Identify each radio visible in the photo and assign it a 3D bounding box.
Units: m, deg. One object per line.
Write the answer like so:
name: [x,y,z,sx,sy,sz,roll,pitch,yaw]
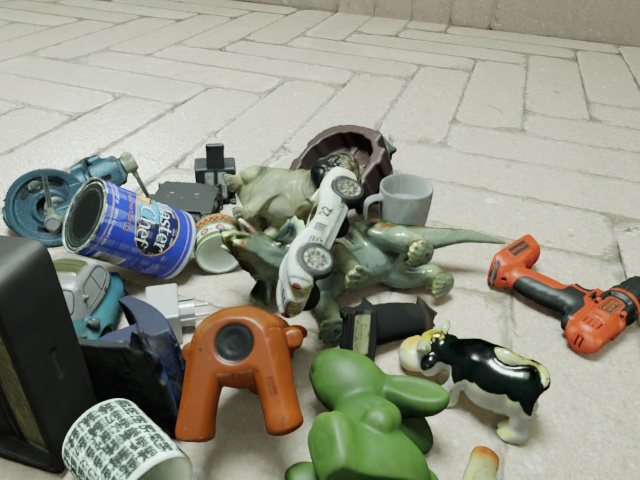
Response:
radio: [-0.297,0.105,0.496,0.131,0.229,0.073,8,31,13]

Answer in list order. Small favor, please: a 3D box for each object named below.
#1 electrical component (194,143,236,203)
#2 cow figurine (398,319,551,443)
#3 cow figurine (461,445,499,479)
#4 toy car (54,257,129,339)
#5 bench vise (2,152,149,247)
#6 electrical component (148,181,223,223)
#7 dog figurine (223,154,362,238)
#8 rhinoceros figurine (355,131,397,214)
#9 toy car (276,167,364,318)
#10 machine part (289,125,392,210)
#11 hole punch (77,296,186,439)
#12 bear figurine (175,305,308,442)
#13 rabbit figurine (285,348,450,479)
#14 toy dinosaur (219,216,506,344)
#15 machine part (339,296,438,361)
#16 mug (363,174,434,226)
electrical component: [-0.184,-0.120,0.940,0.075,0.119,0.048,-6,35,-9]
cow figurine: [0.163,0.140,0.595,0.168,0.098,0.068,24,45,28]
cow figurine: [0.180,0.267,0.418,0.195,0.085,0.127,28,35,29]
toy car: [-0.300,0.074,0.655,0.109,0.102,0.162,5,36,2]
bench vise: [-0.374,-0.061,0.817,0.224,0.128,0.241,-18,21,-17]
electrical component: [-0.223,-0.044,0.877,0.115,0.058,0.134,0,33,-1]
dog figurine: [-0.036,-0.087,0.833,0.191,0.121,0.172,-29,50,6]
rhinoceros figurine: [0.101,-0.128,0.981,0.073,0.112,0.190,2,41,2]
toy car: [-0.001,-0.002,0.596,0.056,0.073,0.202,24,48,2]
machine part: [0.034,-0.117,0.907,0.179,0.056,0.179,-15,50,18]
hole punch: [-0.183,0.127,0.565,0.116,0.142,0.092,4,28,22]
bear figurine: [-0.072,0.135,0.566,0.120,0.195,0.132,-5,73,1]
rabbit figurine: [0.046,0.170,0.519,0.159,0.121,0.170,3,36,-12]
toy dinosaur: [0.053,0.022,0.756,0.405,0.131,0.192,-10,33,-31]
machine part: [0.083,0.108,0.667,0.139,0.084,0.039,-8,10,-30]
mug: [0.122,-0.038,0.850,0.109,0.107,0.081,-13,37,-17]
